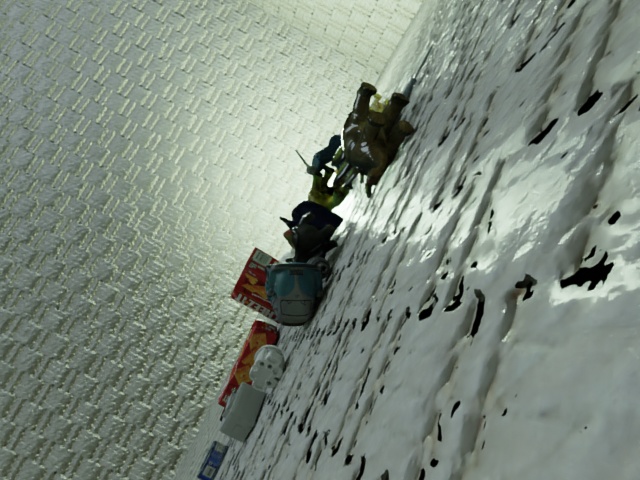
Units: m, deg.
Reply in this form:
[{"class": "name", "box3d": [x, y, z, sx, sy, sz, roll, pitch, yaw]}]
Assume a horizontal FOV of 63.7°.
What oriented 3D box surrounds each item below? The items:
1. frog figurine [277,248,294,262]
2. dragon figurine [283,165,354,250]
[{"class": "frog figurine", "box3d": [-0.130, 0.092, 1.805, 0.139, 0.123, 0.156, -32, -37, -58]}, {"class": "dragon figurine", "box3d": [0.004, -0.072, 1.438, 0.239, 0.123, 0.414, -68, -14, 19]}]
